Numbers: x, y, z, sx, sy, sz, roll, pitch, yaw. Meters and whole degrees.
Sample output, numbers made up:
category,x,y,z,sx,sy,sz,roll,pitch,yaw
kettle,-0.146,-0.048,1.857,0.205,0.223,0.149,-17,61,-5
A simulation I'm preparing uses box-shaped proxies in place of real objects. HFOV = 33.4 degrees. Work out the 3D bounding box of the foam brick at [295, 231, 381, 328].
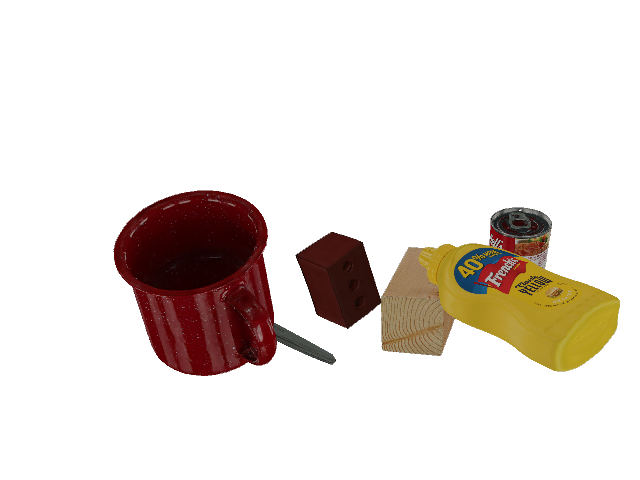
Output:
category,x,y,z,sx,sy,sz,roll,pitch,yaw
foam brick,0.019,0.040,1.094,0.052,0.078,0.051,-35,32,-26

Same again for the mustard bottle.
category,x,y,z,sx,sy,sz,roll,pitch,yaw
mustard bottle,0.166,0.048,0.969,0.096,0.058,0.192,-28,39,-35

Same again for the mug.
category,x,y,z,sx,sy,sz,roll,pitch,yaw
mug,-0.065,0.035,0.655,0.093,0.081,0.117,-35,48,-26

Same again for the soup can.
category,x,y,z,sx,sy,sz,roll,pitch,yaw
soup can,0.226,0.022,1.216,0.068,0.102,0.068,-2,30,1

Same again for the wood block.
category,x,y,z,sx,sy,sz,roll,pitch,yaw
wood block,0.157,0.088,1.615,0.091,0.090,0.206,4,21,14

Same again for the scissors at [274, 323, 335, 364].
category,x,y,z,sx,sy,sz,roll,pitch,yaw
scissors,-0.058,0.055,0.902,0.202,0.016,0.096,15,26,23
